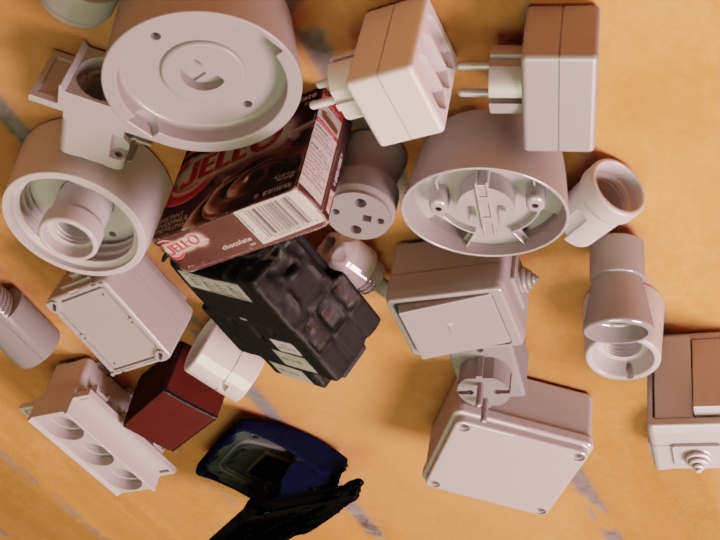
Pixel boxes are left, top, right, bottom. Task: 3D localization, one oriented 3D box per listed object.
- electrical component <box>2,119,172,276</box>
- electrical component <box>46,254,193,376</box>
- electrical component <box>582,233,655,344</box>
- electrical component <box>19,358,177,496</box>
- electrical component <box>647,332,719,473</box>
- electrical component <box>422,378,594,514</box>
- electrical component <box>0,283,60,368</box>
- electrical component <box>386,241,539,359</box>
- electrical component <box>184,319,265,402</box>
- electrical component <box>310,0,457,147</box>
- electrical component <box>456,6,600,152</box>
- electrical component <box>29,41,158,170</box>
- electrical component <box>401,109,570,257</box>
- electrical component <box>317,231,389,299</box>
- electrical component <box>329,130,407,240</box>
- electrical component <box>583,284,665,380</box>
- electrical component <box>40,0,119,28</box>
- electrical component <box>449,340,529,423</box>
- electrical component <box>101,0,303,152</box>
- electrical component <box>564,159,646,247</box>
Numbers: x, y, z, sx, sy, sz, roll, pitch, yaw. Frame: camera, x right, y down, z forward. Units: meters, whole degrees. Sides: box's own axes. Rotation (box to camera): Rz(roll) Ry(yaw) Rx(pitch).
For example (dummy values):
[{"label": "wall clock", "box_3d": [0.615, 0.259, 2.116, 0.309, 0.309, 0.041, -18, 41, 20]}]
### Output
[{"label": "electrical component", "box_3d": [-0.187, -0.041, 0.724, 0.108, 0.060, 0.108, 7, 139, 6]}, {"label": "electrical component", "box_3d": [-0.180, 0.021, 0.798, 0.062, 0.061, 0.096, -18, 123, 31]}, {"label": "electrical component", "box_3d": [0.164, 0.010, 0.686, 0.044, 0.065, 0.044, 4, 157, 2]}, {"label": "electrical component", "box_3d": [-0.222, 0.136, 0.933, 0.079, 0.063, 0.121, -13, 133, 27]}, {"label": "electrical component", "box_3d": [0.231, 0.093, 0.740, 0.062, 0.096, 0.061, -4, 136, 20]}, {"label": "electrical component", "box_3d": [0.116, 0.135, 0.849, 0.109, 0.056, 0.108, 15, 139, -2]}, {"label": "electrical component", "box_3d": [-0.280, 0.037, 0.851, 0.043, 0.043, 0.081, -11, 134, 25]}, {"label": "electrical component", "box_3d": [0.073, 0.018, 0.724, 0.096, 0.061, 0.061, -7, 135, 22]}, {"label": "electrical component", "box_3d": [-0.104, 0.067, 0.832, 0.047, 0.055, 0.055, 31, 136, -15]}, {"label": "electrical component", "box_3d": [0.007, -0.106, 0.596, 0.077, 0.065, 0.047, -11, 134, 25]}, {"label": "electrical component", "box_3d": [0.091, -0.104, 0.590, 0.077, 0.047, 0.065, 2, 138, 12]}, {"label": "electrical component", "box_3d": [-0.159, -0.099, 0.666, 0.081, 0.042, 0.063, 19, 141, -6]}, {"label": "electrical component", "box_3d": [0.077, -0.047, 0.647, 0.099, 0.064, 0.099, 7, 139, 6]}, {"label": "electrical component", "box_3d": [0.000, 0.000, 0.743, 0.061, 0.035, 0.035, 36, 134, -28]}, {"label": "electrical component", "box_3d": [0.004, -0.053, 0.666, 0.045, 0.055, 0.045, 8, 139, 7]}, {"label": "electrical component", "box_3d": [0.180, 0.042, 0.734, 0.055, 0.047, 0.055, 7, 139, 6]}, {"label": "electrical component", "box_3d": [-0.148, -0.165, 0.585, 0.045, 0.045, 0.055, 27, 138, -16]}, {"label": "electrical component", "box_3d": [0.090, 0.072, 0.769, 0.047, 0.076, 0.065, -3, 137, 18]}, {"label": "electrical component", "box_3d": [-0.087, -0.123, 0.599, 0.108, 0.060, 0.108, -2, 146, -2]}, {"label": "electrical component", "box_3d": [0.144, -0.040, 0.657, 0.040, 0.040, 0.046, 26, 144, -14]}]
